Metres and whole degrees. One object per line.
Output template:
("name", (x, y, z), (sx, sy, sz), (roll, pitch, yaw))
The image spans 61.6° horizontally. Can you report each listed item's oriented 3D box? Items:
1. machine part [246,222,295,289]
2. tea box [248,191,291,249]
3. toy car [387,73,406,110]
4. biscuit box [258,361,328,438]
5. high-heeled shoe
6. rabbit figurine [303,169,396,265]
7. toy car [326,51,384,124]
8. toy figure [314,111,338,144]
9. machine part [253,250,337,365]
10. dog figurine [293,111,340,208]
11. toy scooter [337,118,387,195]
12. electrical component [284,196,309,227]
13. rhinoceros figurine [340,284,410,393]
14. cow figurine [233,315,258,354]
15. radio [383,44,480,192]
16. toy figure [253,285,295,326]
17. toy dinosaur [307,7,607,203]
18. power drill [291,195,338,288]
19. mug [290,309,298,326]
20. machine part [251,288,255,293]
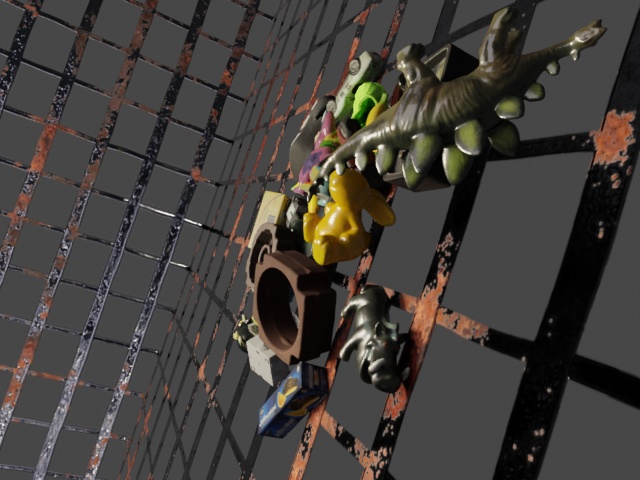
("machine part", (-0.117, 0.043, 1.263), (0.179, 0.056, 0.179), (-37, 45, 50))
("tea box", (-0.130, -0.041, 1.507), (0.068, 0.098, 0.169), (13, 79, 24))
("toy car", (0.157, -0.231, 1.044), (0.089, 0.053, 0.202), (106, 175, -64))
("biscuit box", (-0.058, 0.327, 1.082), (0.202, 0.059, 0.063), (-55, 26, 36))
("high-heeled shoe", (-0.017, -0.286, 1.514), (0.248, 0.086, 0.145), (-67, -4, 38))
("rabbit figurine", (0.056, -0.049, 0.993), (0.122, 0.162, 0.173), (-107, 19, -59))
("toy car", (0.082, -0.366, 1.311), (0.056, 0.073, 0.201), (49, 126, 24))
("toy figure", (0.024, -0.288, 1.417), (0.058, 0.064, 0.154), (31, 99, 40))
("machine part", (-0.054, 0.134, 1.100), (0.202, 0.087, 0.200), (26, 117, 50))
("dog figurine", (0.028, -0.192, 1.259), (0.192, 0.108, 0.219), (1, 71, 69))
("toy scooter", (0.069, -0.146, 1.108), (0.184, 0.075, 0.135), (69, 155, 16))
("electrical component", (-0.055, -0.063, 1.428), (0.074, 0.048, 0.119), (-65, 22, 15))
("rhinoceros figurine", (0.092, 0.158, 0.856), (0.112, 0.073, 0.190), (-43, 31, 31))
("cow figurine", (-0.188, 0.247, 1.420), (0.167, 0.098, 0.068), (-140, 64, -68))
("radio", (0.187, -0.198, 0.912), (0.131, 0.073, 0.229), (-8, 63, 66))
("toy figure", (-0.109, 0.143, 1.341), (0.089, 0.082, 0.180), (-101, 31, -72))
("toy dinosaur", (0.164, -0.181, 0.778), (0.472, 0.105, 0.198), (-18, 66, 35))
("power drill", (-0.002, -0.004, 1.196), (0.207, 0.086, 0.232), (14, 94, 64))
("mug", (-0.105, 0.208, 1.265), (0.107, 0.081, 0.110), (-59, 40, 44))
("machine part", (-0.121, 0.083, 1.427), (0.243, 0.079, 0.079), (-48, 31, 48))
